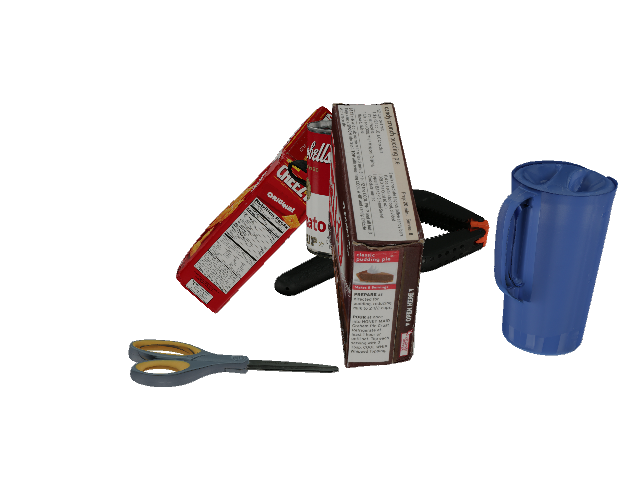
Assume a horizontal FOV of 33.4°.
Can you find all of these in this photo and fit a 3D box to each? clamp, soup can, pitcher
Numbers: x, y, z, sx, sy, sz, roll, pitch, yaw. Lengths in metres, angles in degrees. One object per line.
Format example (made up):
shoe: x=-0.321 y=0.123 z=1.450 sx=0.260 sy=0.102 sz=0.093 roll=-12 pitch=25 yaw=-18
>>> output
clamp: x=0.056 y=-0.004 z=1.039 sx=0.210 sy=0.164 sz=0.036 roll=8 pitch=-37 yaw=7
soup can: x=0.022 y=-0.042 z=0.850 sx=0.068 sy=0.102 sz=0.068 roll=1 pitch=14 yaw=0
pitcher: x=0.297 y=0.026 z=1.399 sx=0.149 sy=0.243 sz=0.145 roll=5 pitch=23 yaw=5

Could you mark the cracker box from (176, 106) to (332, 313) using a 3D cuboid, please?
cracker box: x=-0.060 y=-0.038 z=1.214 sx=0.214 sy=0.072 sz=0.164 roll=-46 pitch=8 yaw=28

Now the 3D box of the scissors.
scissors: x=-0.090 y=0.122 z=1.004 sx=0.202 sy=0.016 sz=0.096 roll=8 pitch=17 yaw=10

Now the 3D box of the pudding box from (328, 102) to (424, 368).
pudding box: x=0.026 y=-0.005 z=0.558 sx=0.039 sy=0.090 sz=0.113 roll=-4 pitch=43 yaw=-5
